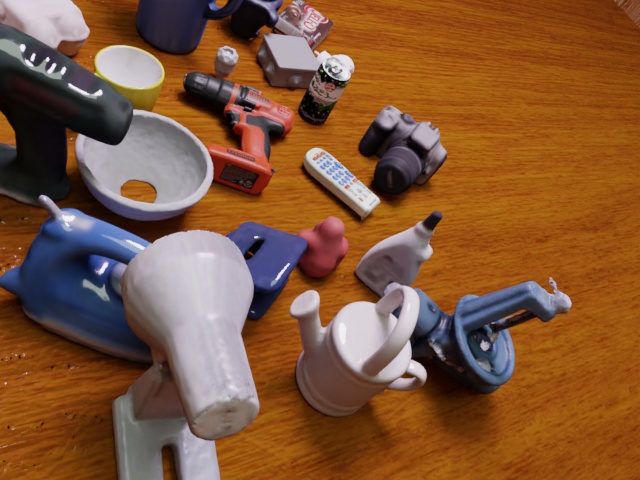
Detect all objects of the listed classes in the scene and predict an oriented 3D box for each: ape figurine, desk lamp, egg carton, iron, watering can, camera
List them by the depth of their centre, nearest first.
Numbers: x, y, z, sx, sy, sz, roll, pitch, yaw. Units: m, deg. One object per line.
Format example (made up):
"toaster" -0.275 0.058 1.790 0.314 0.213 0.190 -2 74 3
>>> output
"desk lamp" -0.122 0.127 0.535 0.118 0.213 0.203 1 56 -29
"iron" -0.190 0.046 0.608 0.259 0.141 0.118 25 47 -11
"watering can" 0.046 0.119 0.650 0.173 0.194 0.101 12 51 -22
"ape figurine" 0.007 0.003 0.789 0.078 0.092 0.076 25 47 -11
"egg carton" -0.413 -0.323 0.817 0.150 0.069 0.107 43 46 6
"camera" 0.137 -0.151 0.977 0.143 0.100 0.137 38 46 2

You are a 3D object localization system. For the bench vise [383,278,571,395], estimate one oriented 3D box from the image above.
"bench vise" 0.188 0.110 0.721 0.208 0.219 0.121 15 49 -19

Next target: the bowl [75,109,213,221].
"bowl" -0.227 -0.083 0.733 0.168 0.074 0.167 16 49 -19

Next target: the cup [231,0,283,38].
"cup" -0.117 -0.405 1.032 0.092 0.095 0.117 -15 64 -37

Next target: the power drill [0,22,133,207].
"power drill" -0.329 -0.136 0.623 0.230 0.208 0.075 17 49 -17

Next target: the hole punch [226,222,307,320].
"hole punch" -0.084 0.028 0.718 0.101 0.091 0.109 35 46 -1

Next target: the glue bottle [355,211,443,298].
"glue bottle" 0.117 0.016 0.787 0.078 0.173 0.037 41 46 5
